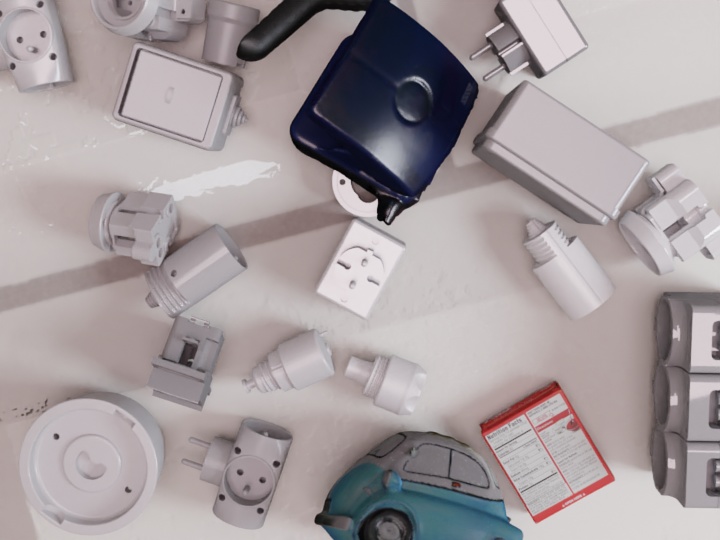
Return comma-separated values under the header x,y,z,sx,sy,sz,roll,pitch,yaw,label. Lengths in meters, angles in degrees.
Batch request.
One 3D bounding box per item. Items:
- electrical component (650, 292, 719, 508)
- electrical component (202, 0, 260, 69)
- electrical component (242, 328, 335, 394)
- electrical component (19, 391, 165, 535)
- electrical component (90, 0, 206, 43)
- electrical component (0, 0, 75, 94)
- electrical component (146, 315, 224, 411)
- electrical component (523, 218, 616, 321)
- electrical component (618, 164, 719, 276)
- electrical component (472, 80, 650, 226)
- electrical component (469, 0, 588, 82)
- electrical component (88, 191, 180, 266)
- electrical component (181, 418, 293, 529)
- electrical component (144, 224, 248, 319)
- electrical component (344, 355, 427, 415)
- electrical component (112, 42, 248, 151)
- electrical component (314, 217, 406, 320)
x,y,z,sx,sy,sz,roll,pitch,yaw,label
0.260,0.095,0.815,0.062,0.089,0.150,1,96,2,electrical component
-0.101,-0.182,0.827,0.040,0.040,0.046,14,101,1,electrical component
-0.056,0.077,0.851,0.078,0.040,0.040,-24,94,5,electrical component
-0.208,0.148,0.854,0.108,0.060,0.108,0,96,2,electrical component
-0.164,-0.202,0.806,0.078,0.057,0.058,7,96,23,electrical component
-0.269,-0.175,0.832,0.079,0.044,0.077,-12,95,3,electrical component
-0.134,0.072,0.840,0.042,0.081,0.063,19,74,0,electrical component
0.156,-0.006,0.832,0.043,0.043,0.081,-38,93,5,electrical component
0.236,-0.033,0.820,0.057,0.058,0.078,-36,93,2,electrical component
0.144,-0.084,0.793,0.109,0.108,0.056,33,93,-1,electrical component
0.121,-0.173,0.815,0.077,0.047,0.065,-33,94,5,electrical component
-0.177,-0.035,0.837,0.055,0.066,0.048,9,135,12,electrical component
-0.103,0.157,0.859,0.079,0.044,0.077,19,96,1,electrical component
-0.134,0.004,0.845,0.081,0.043,0.043,-34,94,6,electrical component
0.019,0.087,0.848,0.062,0.043,0.043,21,96,2,electrical component
-0.133,-0.129,0.822,0.096,0.061,0.061,18,96,0,electrical component
0.000,0.000,0.822,0.047,0.076,0.065,29,96,-1,electrical component
